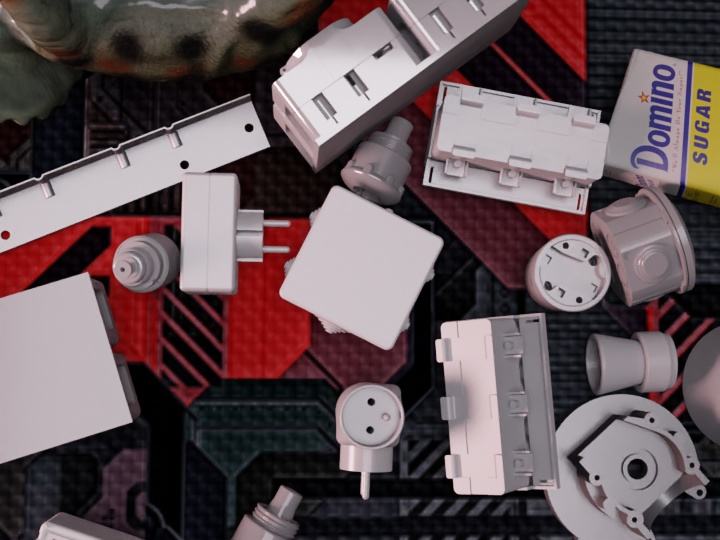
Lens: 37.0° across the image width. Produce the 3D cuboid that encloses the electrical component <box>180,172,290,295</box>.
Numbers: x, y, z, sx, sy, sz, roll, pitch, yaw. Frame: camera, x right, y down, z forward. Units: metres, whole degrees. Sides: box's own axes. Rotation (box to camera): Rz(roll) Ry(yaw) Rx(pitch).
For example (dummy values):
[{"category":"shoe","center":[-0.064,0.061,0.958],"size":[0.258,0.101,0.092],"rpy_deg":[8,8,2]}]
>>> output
[{"category":"electrical component","center":[-0.088,-0.025,0.770],"size":[0.076,0.047,0.083],"rpy_deg":[1,85,-4]}]

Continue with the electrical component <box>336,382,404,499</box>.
[{"category":"electrical component","center":[0.005,0.118,0.749],"size":[0.043,0.077,0.079],"rpy_deg":[3,85,-3]}]

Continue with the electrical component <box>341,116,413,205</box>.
[{"category":"electrical component","center":[0.018,-0.082,0.784],"size":[0.048,0.048,0.062],"rpy_deg":[27,77,-1]}]

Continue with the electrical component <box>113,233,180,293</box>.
[{"category":"electrical component","center":[-0.153,-0.004,0.752],"size":[0.040,0.078,0.040],"rpy_deg":[1,96,7]}]

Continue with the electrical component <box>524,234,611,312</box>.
[{"category":"electrical component","center":[0.149,0.004,0.783],"size":[0.055,0.047,0.055],"rpy_deg":[0,85,-4]}]

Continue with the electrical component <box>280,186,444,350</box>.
[{"category":"electrical component","center":[0.000,0.000,0.772],"size":[0.100,0.048,0.099],"rpy_deg":[27,84,-1]}]

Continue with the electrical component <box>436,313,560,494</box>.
[{"category":"electrical component","center":[0.093,0.094,0.757],"size":[0.079,0.063,0.121],"rpy_deg":[-8,85,37]}]

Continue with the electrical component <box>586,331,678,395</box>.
[{"category":"electrical component","center":[0.197,0.067,0.782],"size":[0.055,0.045,0.045],"rpy_deg":[-2,86,-4]}]

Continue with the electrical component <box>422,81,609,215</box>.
[{"category":"electrical component","center":[0.113,-0.091,0.780],"size":[0.121,0.063,0.078],"rpy_deg":[10,85,-3]}]

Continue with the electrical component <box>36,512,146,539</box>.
[{"category":"electrical component","center":[-0.177,0.212,0.738],"size":[0.096,0.061,0.061],"rpy_deg":[19,85,-2]}]

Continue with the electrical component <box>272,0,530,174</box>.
[{"category":"electrical component","center":[0.026,-0.155,0.758],"size":[0.186,0.105,0.060],"rpy_deg":[-37,88,-6]}]

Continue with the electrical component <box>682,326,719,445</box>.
[{"category":"electrical component","center":[0.297,0.088,0.789],"size":[0.099,0.064,0.099],"rpy_deg":[0,90,-17]}]

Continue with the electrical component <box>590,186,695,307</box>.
[{"category":"electrical component","center":[0.203,-0.016,0.773],"size":[0.051,0.080,0.080],"rpy_deg":[-20,87,0]}]

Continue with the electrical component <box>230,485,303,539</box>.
[{"category":"electrical component","center":[-0.063,0.183,0.757],"size":[0.043,0.043,0.062],"rpy_deg":[29,83,-1]}]

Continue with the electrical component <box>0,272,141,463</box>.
[{"category":"electrical component","center":[-0.258,0.081,0.743],"size":[0.186,0.060,0.105],"rpy_deg":[-17,87,-5]}]
